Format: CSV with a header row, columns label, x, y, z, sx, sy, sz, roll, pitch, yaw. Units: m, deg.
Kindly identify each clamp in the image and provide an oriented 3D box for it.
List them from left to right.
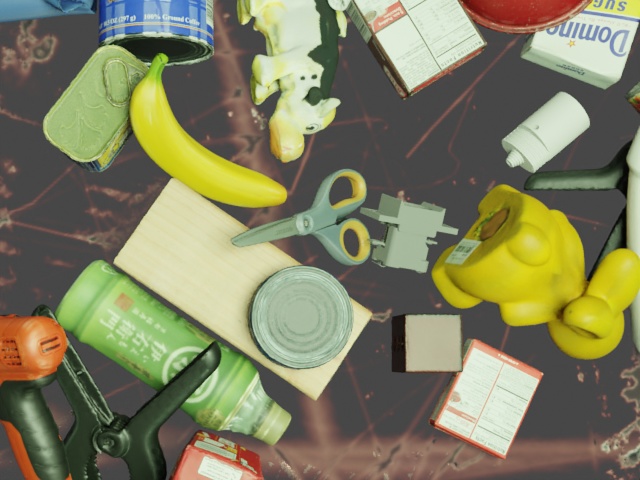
label,x,y,z,sx,sy,sz,roll,pitch,yaw
clamp,-0.163,0.161,0.902,0.165,0.036,0.210,5,106,12
clamp,0.288,-0.035,0.981,0.172,0.039,0.120,-24,97,20

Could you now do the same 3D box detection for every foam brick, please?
label,x,y,z,sx,sy,sz,roll,pitch,yaw
foam brick,0.094,0.092,0.953,0.051,0.078,0.053,0,83,-5

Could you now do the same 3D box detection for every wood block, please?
label,x,y,z,sx,sy,sz,roll,pitch,yaw
wood block,-0.068,0.044,0.934,0.206,0.091,0.090,34,82,-2

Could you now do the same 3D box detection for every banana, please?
label,x,y,z,sx,sy,sz,roll,pitch,yaw
banana,-0.106,-0.076,0.926,0.070,0.197,0.037,-22,47,21

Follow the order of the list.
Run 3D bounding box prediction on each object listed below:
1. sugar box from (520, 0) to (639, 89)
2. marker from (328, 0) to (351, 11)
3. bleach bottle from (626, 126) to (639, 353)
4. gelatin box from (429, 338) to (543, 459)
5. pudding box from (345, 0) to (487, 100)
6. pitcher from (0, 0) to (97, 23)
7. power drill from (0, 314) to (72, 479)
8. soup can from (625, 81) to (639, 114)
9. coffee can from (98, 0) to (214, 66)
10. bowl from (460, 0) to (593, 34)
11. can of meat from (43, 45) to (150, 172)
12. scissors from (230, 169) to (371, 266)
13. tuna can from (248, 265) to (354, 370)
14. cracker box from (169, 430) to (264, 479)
label,x,y,z,sx,sy,sz,roll,pitch,yaw
sugar box,0.264,-0.243,1.016,0.093,0.048,0.176,19,82,-4
marker,0.039,-0.255,0.984,0.020,0.020,0.121,29,56,-3
bleach bottle,0.320,-0.015,0.930,0.102,0.068,0.251,-10,117,0
gelatin box,0.151,0.145,0.978,0.073,0.030,0.089,26,84,-4
pudding box,0.088,-0.202,0.999,0.090,0.039,0.113,-32,90,-8
pitcher,-0.322,-0.253,0.926,0.242,0.149,0.145,-9,103,-3
power drill,-0.267,0.153,0.893,0.057,0.185,0.187,-24,104,-49
soup can,0.346,-0.118,1.001,0.068,0.068,0.102,-41,90,-8
coffee can,-0.145,-0.235,0.946,0.102,0.103,0.140,0,85,-6
bowl,0.186,-0.274,0.978,0.162,0.055,0.162,-3,79,16
can of meat,-0.191,-0.112,0.939,0.057,0.084,0.102,35,83,-2
scissors,-0.006,0.001,0.920,0.016,0.201,0.096,-8,110,35
tuna can,-0.016,0.063,0.874,0.086,0.034,0.086,1,84,-6
cracker box,-0.116,0.271,0.872,0.072,0.164,0.213,23,83,-2
